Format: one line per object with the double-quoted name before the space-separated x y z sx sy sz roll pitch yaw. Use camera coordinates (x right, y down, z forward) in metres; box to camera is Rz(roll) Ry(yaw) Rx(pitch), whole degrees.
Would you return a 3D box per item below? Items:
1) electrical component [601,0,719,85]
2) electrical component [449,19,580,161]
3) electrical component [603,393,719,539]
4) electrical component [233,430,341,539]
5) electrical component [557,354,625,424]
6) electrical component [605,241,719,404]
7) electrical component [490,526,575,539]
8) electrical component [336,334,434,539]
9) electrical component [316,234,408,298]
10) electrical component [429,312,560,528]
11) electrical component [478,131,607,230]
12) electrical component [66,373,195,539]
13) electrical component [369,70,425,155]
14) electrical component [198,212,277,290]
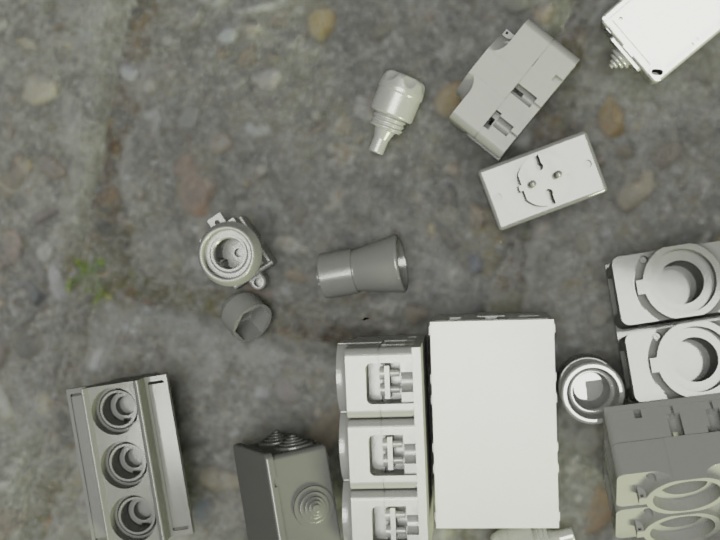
"electrical component" 0.218 -0.178 0.773 0.096 0.061 0.061 -40 88 14
"electrical component" 0.109 -0.133 0.788 0.056 0.050 0.089 39 96 3
"electrical component" 0.268 0.136 0.748 0.186 0.105 0.060 -8 52 7
"electrical component" -0.053 0.171 0.796 0.048 0.100 0.099 -9 90 -22
"electrical component" 0.168 0.086 0.789 0.045 0.055 0.045 0 93 6
"electrical component" 0.279 0.030 0.764 0.186 0.060 0.105 -9 82 7
"electrical component" 0.131 0.206 0.809 0.061 0.035 0.035 -16 91 4
"electrical component" 0.019 0.126 0.789 0.062 0.089 0.150 -2 92 6
"electrical component" 0.000 0.000 0.811 0.065 0.044 0.044 -10 92 11
"electrical component" 0.099 0.108 0.794 0.089 0.062 0.150 -2 93 6
"electrical component" 0.132 -0.064 0.776 0.083 0.076 0.047 -20 90 7
"electrical component" -0.172 0.143 0.824 0.079 0.063 0.121 -9 92 7
"electrical component" 0.023 -0.116 0.806 0.035 0.035 0.061 23 97 5
"electrical component" -0.095 -0.013 0.813 0.048 0.055 0.066 -34 89 7
